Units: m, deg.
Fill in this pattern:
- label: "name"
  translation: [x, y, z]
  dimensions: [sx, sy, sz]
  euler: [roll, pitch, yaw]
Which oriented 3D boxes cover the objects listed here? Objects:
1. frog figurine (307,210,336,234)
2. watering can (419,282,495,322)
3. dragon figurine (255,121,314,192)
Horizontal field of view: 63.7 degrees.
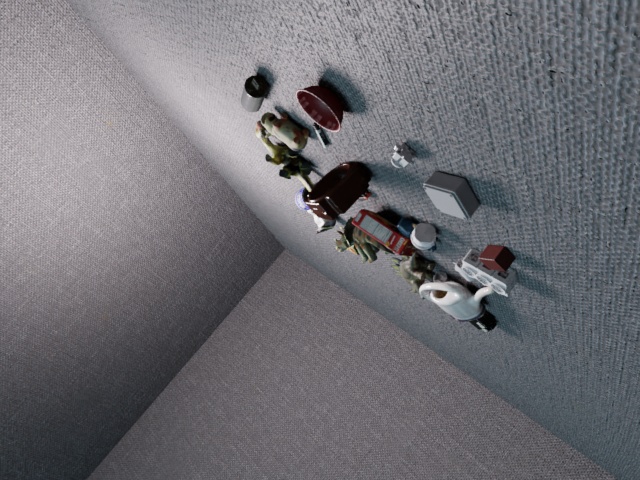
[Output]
- label: "frog figurine"
  translation: [0.007, -0.123, 2.442]
  dimensions: [0.136, 0.122, 0.161]
  euler: [60, -164, -81]
- label: "watering can"
  translation: [0.528, 0.219, 1.884]
  dimensions: [0.221, 0.106, 0.346]
  euler: [37, 156, -32]
- label: "dragon figurine"
  translation: [-0.128, -0.320, 2.118]
  dimensions: [0.405, 0.122, 0.246]
  euler: [48, -175, -25]
